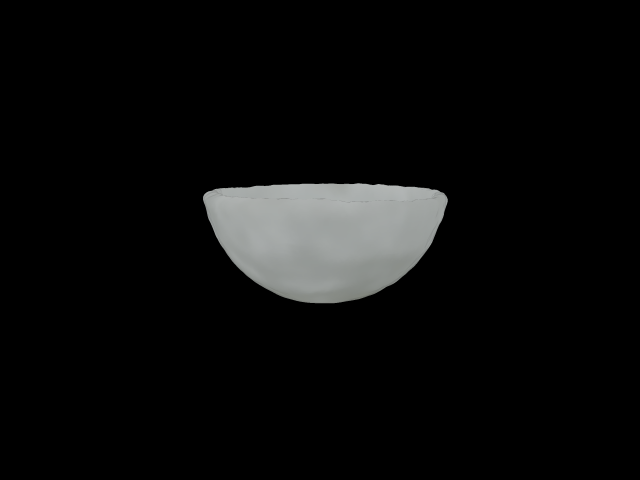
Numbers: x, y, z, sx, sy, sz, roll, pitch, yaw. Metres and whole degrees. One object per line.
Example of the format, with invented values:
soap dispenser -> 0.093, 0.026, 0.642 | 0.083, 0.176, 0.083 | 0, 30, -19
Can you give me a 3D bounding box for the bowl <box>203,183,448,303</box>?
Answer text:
bowl -> 0.004, 0.001, 0.400 | 0.167, 0.075, 0.167 | 0, 9, 0
